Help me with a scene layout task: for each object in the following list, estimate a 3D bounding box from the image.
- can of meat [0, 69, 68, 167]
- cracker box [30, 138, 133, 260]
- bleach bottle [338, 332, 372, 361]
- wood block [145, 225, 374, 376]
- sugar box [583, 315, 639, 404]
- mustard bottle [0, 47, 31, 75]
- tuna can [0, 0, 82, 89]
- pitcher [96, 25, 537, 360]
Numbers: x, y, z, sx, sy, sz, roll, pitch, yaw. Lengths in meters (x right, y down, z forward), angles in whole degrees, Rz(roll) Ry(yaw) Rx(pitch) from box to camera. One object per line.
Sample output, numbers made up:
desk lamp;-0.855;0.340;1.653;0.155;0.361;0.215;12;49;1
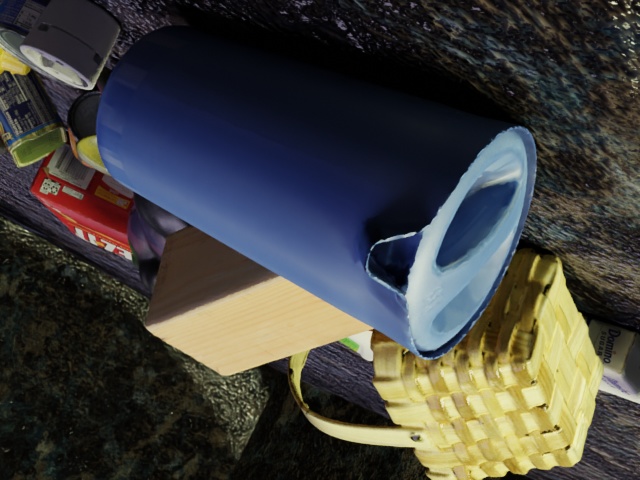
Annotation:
can of meat;-0.264;-0.117;0.936;0.084;0.057;0.102;61;168;0
cracker box;-0.202;-0.024;1.133;0.164;0.072;0.214;24;170;1
bleach bottle;-0.027;0.059;1.311;0.251;0.068;0.102;29;168;1
wood block;-0.020;0.022;0.779;0.207;0.090;0.090;-22;136;37
sugar box;0.199;0.086;0.933;0.176;0.048;0.093;15;165;35
mustard bottle;-0.314;-0.181;0.840;0.191;0.058;0.096;26;-179;-2
tuna can;-0.203;-0.149;0.795;0.086;0.033;0.086;26;169;5
pitcher;-0.003;-0.041;0.624;0.243;0.145;0.149;25;158;27
